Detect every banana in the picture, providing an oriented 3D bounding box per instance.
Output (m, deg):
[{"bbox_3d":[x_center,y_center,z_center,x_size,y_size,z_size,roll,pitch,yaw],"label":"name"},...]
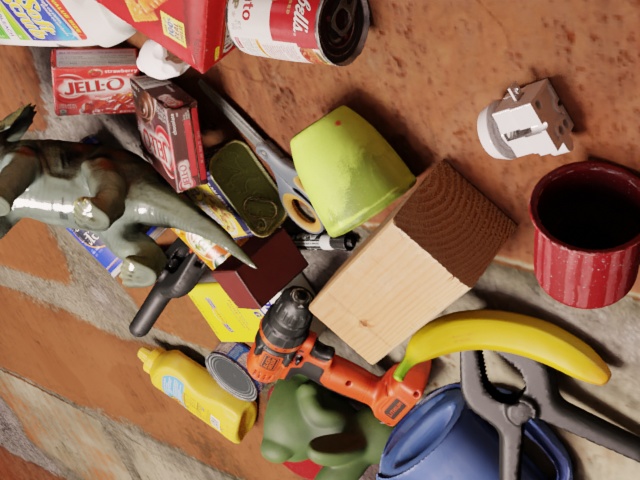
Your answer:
[{"bbox_3d":[0.167,0.099,0.988,0.198,0.069,0.037,-1,170,10],"label":"banana"}]

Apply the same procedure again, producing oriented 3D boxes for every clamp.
[{"bbox_3d":[0.208,0.161,1.029,0.165,0.036,0.210,-25,95,24],"label":"clamp"},{"bbox_3d":[-0.182,0.050,1.288,0.039,0.120,0.172,15,158,-29],"label":"clamp"}]

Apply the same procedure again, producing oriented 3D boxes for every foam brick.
[{"bbox_3d":[-0.062,0.030,1.115,0.053,0.078,0.051,-2,125,57],"label":"foam brick"}]

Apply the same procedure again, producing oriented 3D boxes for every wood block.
[{"bbox_3d":[0.079,0.027,0.993,0.091,0.090,0.206,41,147,0],"label":"wood block"}]

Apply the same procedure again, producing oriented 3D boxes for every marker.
[{"bbox_3d":[-0.007,0.001,1.121,0.121,0.020,0.020,1,129,47],"label":"marker"}]

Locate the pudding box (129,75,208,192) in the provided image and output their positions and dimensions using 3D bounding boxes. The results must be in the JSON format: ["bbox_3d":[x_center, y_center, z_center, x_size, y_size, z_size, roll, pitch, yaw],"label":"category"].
[{"bbox_3d":[-0.152,-0.110,1.074,0.114,0.039,0.090,-136,36,-55],"label":"pudding box"}]

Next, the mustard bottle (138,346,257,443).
[{"bbox_3d":[-0.179,0.207,1.506,0.192,0.058,0.096,31,151,17],"label":"mustard bottle"}]

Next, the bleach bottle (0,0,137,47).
[{"bbox_3d":[-0.268,-0.245,1.075,0.251,0.068,0.102,10,135,37],"label":"bleach bottle"}]

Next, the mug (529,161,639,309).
[{"bbox_3d":[0.220,-0.001,0.825,0.117,0.093,0.081,-5,140,5],"label":"mug"}]

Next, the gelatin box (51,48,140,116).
[{"bbox_3d":[-0.233,-0.164,1.112,0.073,0.089,0.030,105,157,-54],"label":"gelatin box"}]

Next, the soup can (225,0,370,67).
[{"bbox_3d":[-0.019,-0.182,0.876,0.102,0.068,0.068,15,138,37],"label":"soup can"}]

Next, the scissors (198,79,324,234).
[{"bbox_3d":[-0.052,-0.076,1.082,0.202,0.016,0.096,38,148,8],"label":"scissors"}]

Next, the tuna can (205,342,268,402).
[{"bbox_3d":[-0.108,0.172,1.412,0.086,0.033,0.086,28,145,22],"label":"tuna can"}]

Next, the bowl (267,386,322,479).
[{"bbox_3d":[-0.019,0.265,1.407,0.162,0.055,0.162,28,144,22],"label":"bowl"}]

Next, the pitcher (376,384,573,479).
[{"bbox_3d":[0.193,0.273,1.138,0.242,0.145,0.149,44,160,-9],"label":"pitcher"}]

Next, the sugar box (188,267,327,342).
[{"bbox_3d":[-0.076,0.075,1.255,0.177,0.048,0.093,-4,125,50],"label":"sugar box"}]

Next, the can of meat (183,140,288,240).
[{"bbox_3d":[-0.095,-0.048,1.122,0.084,0.057,0.102,-11,120,54],"label":"can of meat"}]

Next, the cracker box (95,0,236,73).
[{"bbox_3d":[-0.158,-0.267,0.921,0.214,0.072,0.164,34,146,14],"label":"cracker box"}]

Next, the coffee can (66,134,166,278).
[{"bbox_3d":[-0.254,-0.040,1.258,0.140,0.102,0.103,46,148,-5],"label":"coffee can"}]

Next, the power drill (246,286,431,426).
[{"bbox_3d":[0.021,0.126,1.151,0.187,0.057,0.185,23,148,-3],"label":"power drill"}]
